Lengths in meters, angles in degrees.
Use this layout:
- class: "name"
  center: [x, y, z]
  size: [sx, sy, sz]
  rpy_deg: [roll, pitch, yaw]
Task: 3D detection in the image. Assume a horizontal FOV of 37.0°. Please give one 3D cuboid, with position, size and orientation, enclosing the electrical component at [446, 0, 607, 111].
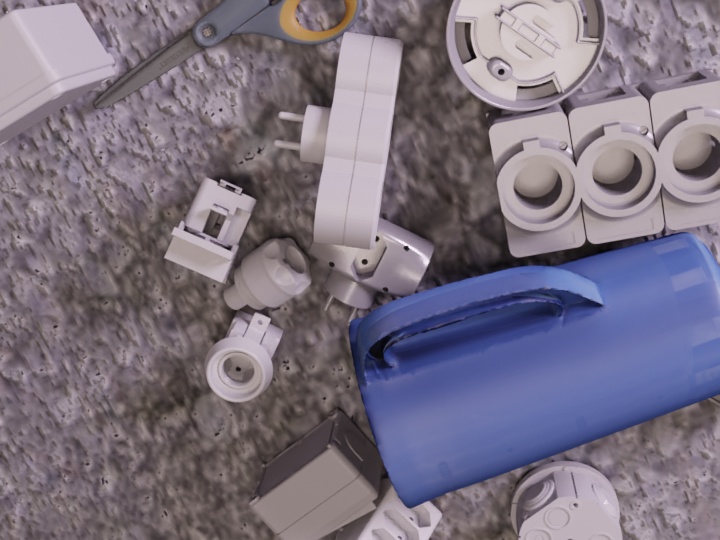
- class: "electrical component"
  center: [0.104, -0.151, 0.674]
  size: [0.099, 0.064, 0.099]
  rpy_deg: [1, 109, 4]

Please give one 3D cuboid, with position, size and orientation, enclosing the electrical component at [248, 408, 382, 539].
- class: "electrical component"
  center: [-0.034, 0.161, 0.792]
  size: [0.096, 0.061, 0.061]
  rpy_deg: [-38, 102, 15]

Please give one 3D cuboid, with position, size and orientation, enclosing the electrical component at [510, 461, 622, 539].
- class: "electrical component"
  center: [0.152, 0.186, 0.790]
  size: [0.080, 0.051, 0.080]
  rpy_deg: [1, 109, 4]

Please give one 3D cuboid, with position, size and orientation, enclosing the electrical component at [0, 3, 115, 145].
- class: "electrical component"
  center: [-0.228, -0.120, 0.690]
  size: [0.109, 0.108, 0.056]
  rpy_deg: [-28, 101, 13]

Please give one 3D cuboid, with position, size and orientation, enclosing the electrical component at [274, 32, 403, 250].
- class: "electrical component"
  center: [-0.018, -0.086, 0.692]
  size: [0.074, 0.052, 0.138]
  rpy_deg: [8, 83, 2]

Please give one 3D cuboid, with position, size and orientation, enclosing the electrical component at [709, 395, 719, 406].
- class: "electrical component"
  center: [0.273, 0.067, 0.734]
  size: [0.042, 0.063, 0.081]
  rpy_deg: [29, 108, -6]

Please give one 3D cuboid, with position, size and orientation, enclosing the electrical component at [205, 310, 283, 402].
- class: "electrical component"
  center: [-0.083, 0.064, 0.766]
  size: [0.048, 0.055, 0.066]
  rpy_deg: [25, 109, -4]

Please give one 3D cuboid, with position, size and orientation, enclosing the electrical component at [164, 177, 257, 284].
- class: "electrical component"
  center: [-0.099, -0.028, 0.731]
  size: [0.042, 0.081, 0.063]
  rpy_deg: [25, 86, -4]

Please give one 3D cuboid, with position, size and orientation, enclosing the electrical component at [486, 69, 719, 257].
- class: "electrical component"
  center: [0.164, -0.069, 0.698]
  size: [0.150, 0.061, 0.089]
  rpy_deg: [-10, 107, 8]

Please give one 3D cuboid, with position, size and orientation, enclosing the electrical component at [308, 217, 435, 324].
- class: "electrical component"
  center: [0.000, 0.000, 0.744]
  size: [0.077, 0.043, 0.079]
  rpy_deg: [25, 109, -4]

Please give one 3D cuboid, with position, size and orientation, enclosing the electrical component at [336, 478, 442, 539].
- class: "electrical component"
  center: [0.007, 0.204, 0.802]
  size: [0.047, 0.083, 0.076]
  rpy_deg: [45, 144, -10]

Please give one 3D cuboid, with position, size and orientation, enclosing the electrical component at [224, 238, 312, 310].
- class: "electrical component"
  center: [-0.068, 0.007, 0.754]
  size: [0.062, 0.043, 0.043]
  rpy_deg: [-31, 104, 27]
